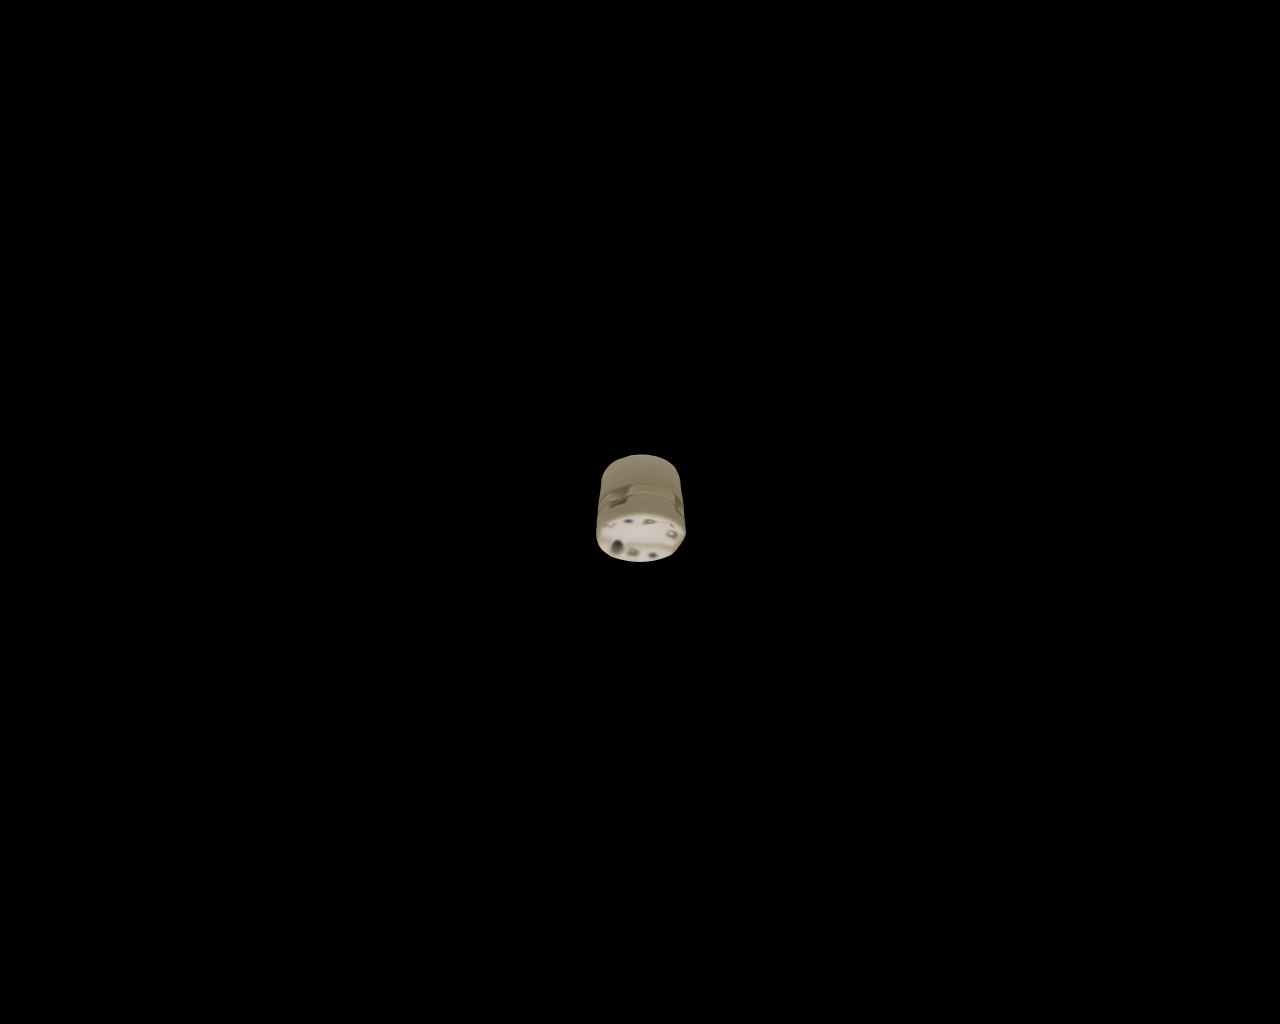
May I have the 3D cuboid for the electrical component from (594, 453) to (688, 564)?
[{"bbox_3d":[0.001,-0.003,0.650,0.055,0.047,0.055,0,-35,0],"label":"electrical component"}]
